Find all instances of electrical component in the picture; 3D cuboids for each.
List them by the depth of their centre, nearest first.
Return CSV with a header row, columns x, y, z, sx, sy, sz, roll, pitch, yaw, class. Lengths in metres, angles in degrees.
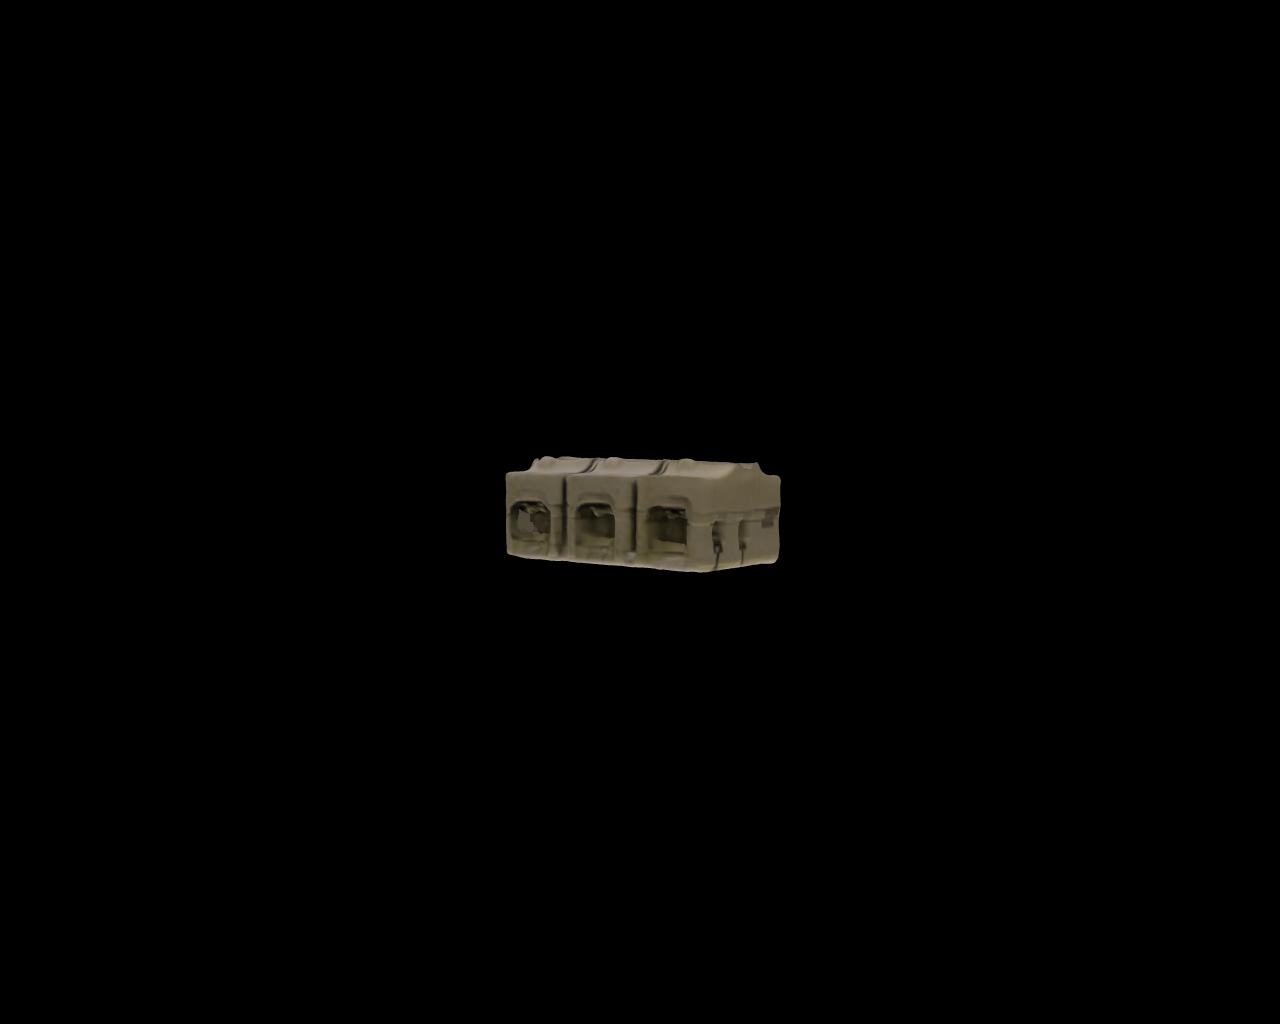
x,y,z,sx,sy,sz,roll,pitch,yaw,class
0.001,-0.003,0.650,0.150,0.061,0.089,3,5,37,electrical component
